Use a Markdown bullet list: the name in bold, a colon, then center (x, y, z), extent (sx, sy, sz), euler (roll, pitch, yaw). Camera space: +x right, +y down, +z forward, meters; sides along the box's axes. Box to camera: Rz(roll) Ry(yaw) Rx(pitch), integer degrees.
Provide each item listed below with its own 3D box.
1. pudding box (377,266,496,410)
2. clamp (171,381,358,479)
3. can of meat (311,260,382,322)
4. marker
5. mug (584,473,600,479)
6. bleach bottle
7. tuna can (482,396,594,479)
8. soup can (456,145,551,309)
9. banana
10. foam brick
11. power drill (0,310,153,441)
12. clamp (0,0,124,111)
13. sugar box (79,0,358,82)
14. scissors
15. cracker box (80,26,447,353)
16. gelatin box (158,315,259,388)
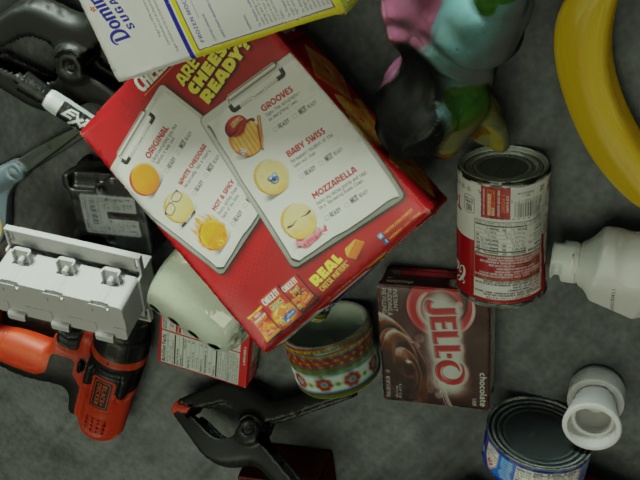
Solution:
- **pudding box**: center (0.096, 0.079, 0.862), extent (0.090, 0.039, 0.113), euler (4, 119, 18)
- **clamp**: center (-0.049, 0.161, 0.950), extent (0.172, 0.039, 0.120), euler (21, 80, 21)
- **can of meat**: center (-0.006, 0.001, 0.846), extent (0.102, 0.057, 0.084), euler (41, 122, -6)
- **marker**: center (-0.188, -0.095, 0.843), extent (0.121, 0.020, 0.020), euler (34, 124, -8)
- **mug**: center (0.219, 0.236, 0.866), extent (0.081, 0.117, 0.093), euler (27, 85, 10)
- **bleach bottle**: center (0.287, 0.026, 0.737), extent (0.251, 0.068, 0.102), euler (8, 147, 18)
- **tuna can**: center (0.174, 0.165, 0.855), extent (0.086, 0.086, 0.034), euler (13, 123, 13)
- **soup can**: center (0.134, -0.010, 0.781), extent (0.069, 0.068, 0.102), euler (6, 119, 17)
- **banana**: center (0.196, -0.097, 0.717), extent (0.070, 0.037, 0.198), euler (17, 137, 48)
- **foam brick**: center (-0.029, 0.226, 0.984), extent (0.078, 0.053, 0.051), euler (4, 119, 19)
- **power drill**: center (-0.247, 0.084, 0.981), extent (0.188, 0.057, 0.185), euler (24, 121, 7)
- **clamp**: center (-0.184, -0.135, 0.846), extent (0.210, 0.036, 0.164), euler (0, 120, 19)
- **sugar box**: center (-0.069, -0.168, 0.672), extent (0.176, 0.048, 0.093), euler (-9, 116, 30)
- **scissors**: center (-0.264, -0.043, 0.940), extent (0.202, 0.016, 0.096), euler (-9, 116, 24)
- **cracker box**: center (-0.041, -0.054, 0.767), extent (0.164, 0.072, 0.214), euler (-42, 85, 20)
- **gelatin box**: center (-0.098, 0.083, 0.942), extent (0.089, 0.030, 0.073), euler (16, 123, 14)
